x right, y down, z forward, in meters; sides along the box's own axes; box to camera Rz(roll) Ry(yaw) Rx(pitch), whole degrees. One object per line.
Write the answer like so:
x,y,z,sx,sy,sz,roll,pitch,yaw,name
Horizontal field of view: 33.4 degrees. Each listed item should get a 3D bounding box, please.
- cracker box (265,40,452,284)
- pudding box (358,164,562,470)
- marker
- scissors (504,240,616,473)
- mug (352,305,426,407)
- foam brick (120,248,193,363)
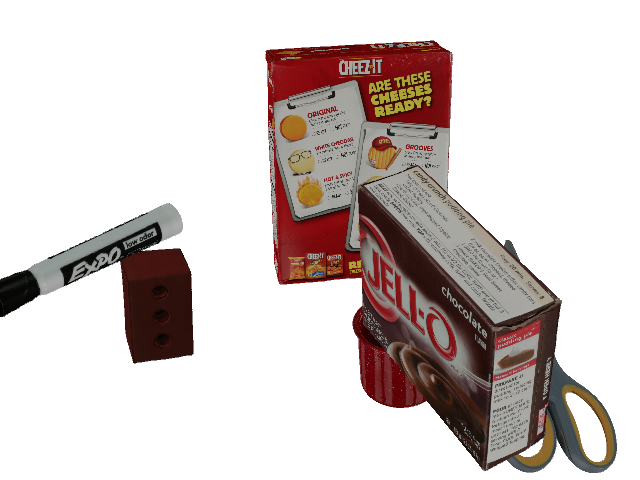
0.034,-0.073,0.998,0.164,0.214,0.072,-4,21,-8,cracker box
0.059,0.032,0.484,0.039,0.090,0.114,-23,44,-20,pudding box
-0.129,0.010,0.582,0.120,0.020,0.020,-28,16,-34,marker
0.156,0.095,0.833,0.096,0.202,0.016,-20,-27,-14,scissors
0.089,0.109,1.080,0.117,0.081,0.093,-27,42,-29,mug
-0.135,0.053,0.883,0.053,0.078,0.051,-7,25,-15,foam brick
